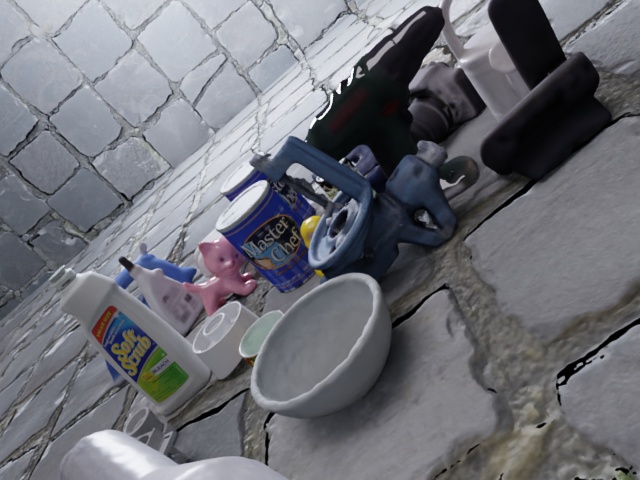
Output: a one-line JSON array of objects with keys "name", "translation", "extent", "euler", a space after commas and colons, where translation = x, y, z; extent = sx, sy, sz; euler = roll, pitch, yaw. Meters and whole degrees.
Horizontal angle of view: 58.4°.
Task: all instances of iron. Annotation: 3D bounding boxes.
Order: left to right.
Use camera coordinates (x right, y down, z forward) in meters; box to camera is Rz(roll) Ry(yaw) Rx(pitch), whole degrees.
[{"name": "iron", "translation": [-0.352, 0.131, 1.084], "extent": [0.118, 0.142, 0.259], "euler": [-18, 33, 46]}]

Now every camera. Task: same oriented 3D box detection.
[{"name": "camera", "translation": [0.155, -0.196, 0.878], "extent": [0.137, 0.101, 0.142], "euler": [-53, 24, -24]}]

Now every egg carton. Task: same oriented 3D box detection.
[{"name": "egg carton", "translation": [-0.174, 0.009, 1.102], "extent": [0.150, 0.069, 0.107], "euler": [-45, 22, -6]}]

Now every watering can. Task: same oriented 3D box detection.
[{"name": "watering can", "translation": [0.225, -0.240, 0.714], "extent": [0.101, 0.194, 0.172], "euler": [-42, 22, 2]}]

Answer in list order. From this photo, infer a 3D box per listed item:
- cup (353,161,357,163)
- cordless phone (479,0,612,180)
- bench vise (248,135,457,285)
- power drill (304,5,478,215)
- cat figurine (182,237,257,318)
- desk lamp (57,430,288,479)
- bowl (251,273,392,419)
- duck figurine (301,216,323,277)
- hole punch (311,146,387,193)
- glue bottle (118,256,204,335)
[{"name": "cup", "translation": [0.046, -0.175, 1.032], "extent": [0.118, 0.095, 0.091], "euler": [-43, 22, -1]}, {"name": "cordless phone", "translation": [0.212, -0.171, 0.623], "extent": [0.147, 0.185, 0.094], "euler": [-43, 22, -1]}, {"name": "bench vise", "translation": [0.037, -0.057, 0.664], "extent": [0.207, 0.220, 0.121], "euler": [-46, 22, -8]}, {"name": "power drill", "translation": [0.104, -0.142, 0.720], "extent": [0.229, 0.209, 0.075], "euler": [-34, 24, 20]}, {"name": "cat figurine", "translation": [-0.170, 0.051, 0.954], "extent": [0.128, 0.118, 0.067], "euler": [-43, 22, -1]}, {"name": "desk lamp", "translation": [-0.063, 0.206, 0.362], "extent": [0.202, 0.214, 0.118], "euler": [-6, 42, 56]}, {"name": "bowl", "translation": [0.014, 0.117, 0.580], "extent": [0.167, 0.075, 0.167], "euler": [-35, 23, 18]}, {"name": "duck figurine", "translation": [0.007, 0.003, 0.785], "extent": [0.077, 0.086, 0.104], "euler": [-47, 22, -10]}, {"name": "hole punch", "translation": [0.055, -0.103, 0.890], "extent": [0.109, 0.091, 0.101], "euler": [-43, 22, -1]}, {"name": "glue bottle", "translation": [-0.285, 0.087, 1.008], "extent": [0.037, 0.173, 0.078], "euler": [-19, 32, 45]}]
